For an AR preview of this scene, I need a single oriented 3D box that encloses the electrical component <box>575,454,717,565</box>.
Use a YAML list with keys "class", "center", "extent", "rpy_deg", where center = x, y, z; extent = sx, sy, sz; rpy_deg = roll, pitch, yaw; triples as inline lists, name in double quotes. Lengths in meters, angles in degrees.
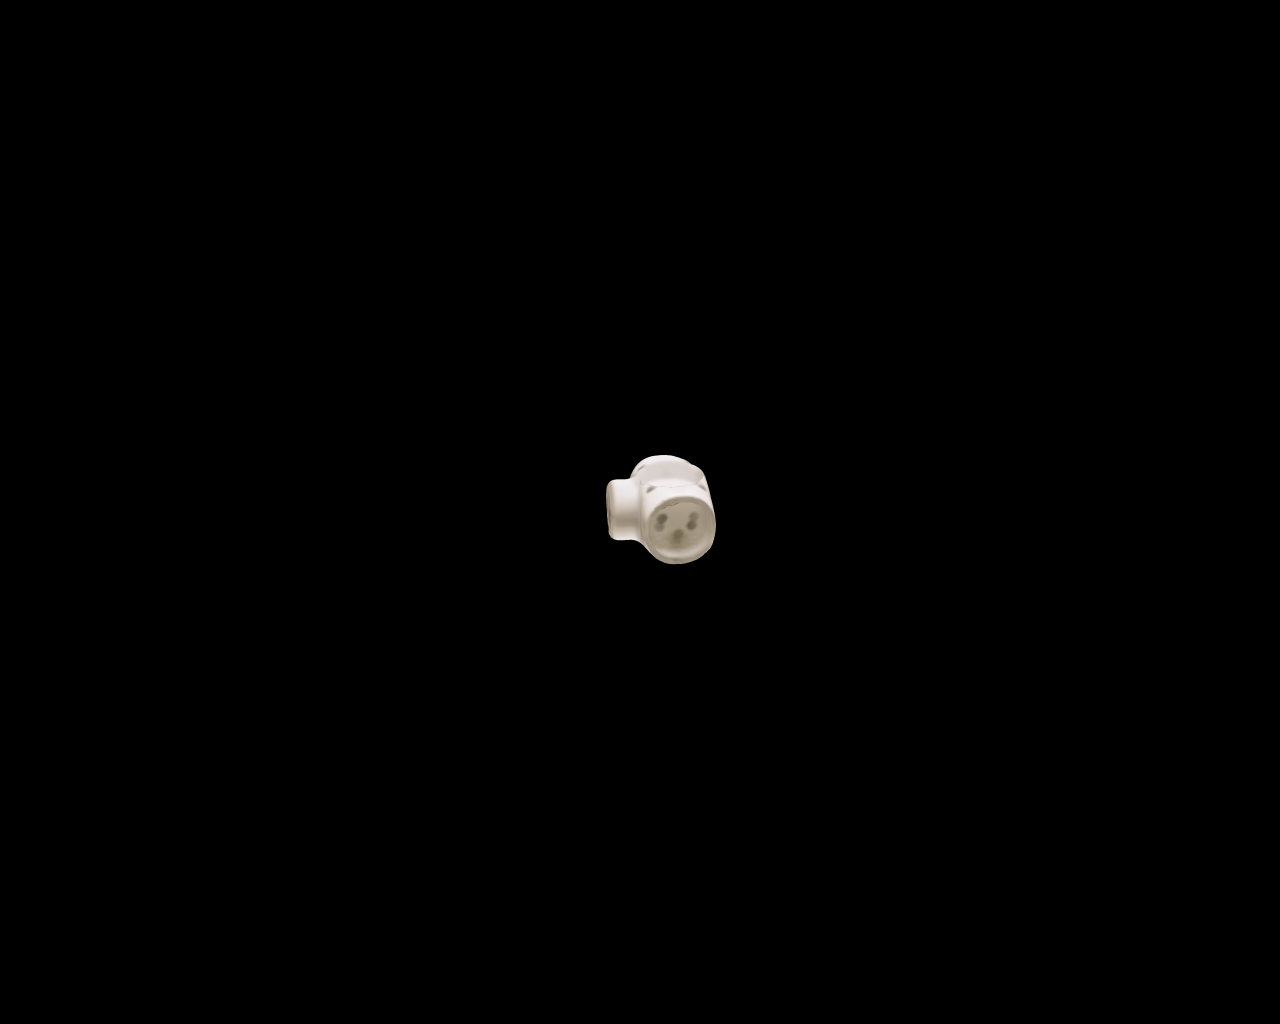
- class: "electrical component"
  center: [0.001, -0.003, 0.650]
  extent: [0.079, 0.044, 0.077]
  rpy_deg: [-3, 22, -7]
